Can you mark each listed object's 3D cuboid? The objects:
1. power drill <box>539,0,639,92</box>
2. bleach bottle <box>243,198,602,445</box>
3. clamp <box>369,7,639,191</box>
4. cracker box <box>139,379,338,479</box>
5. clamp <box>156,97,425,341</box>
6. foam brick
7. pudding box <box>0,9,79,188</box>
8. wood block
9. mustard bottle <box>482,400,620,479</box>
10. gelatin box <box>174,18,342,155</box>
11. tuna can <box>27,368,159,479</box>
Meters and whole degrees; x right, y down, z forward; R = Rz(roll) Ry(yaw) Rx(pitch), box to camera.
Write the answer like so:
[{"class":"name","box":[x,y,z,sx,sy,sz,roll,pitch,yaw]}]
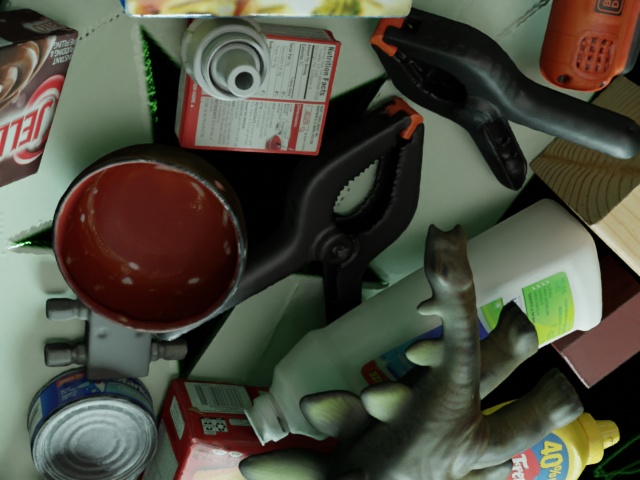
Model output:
[{"class":"power drill","box":[0.234,-0.172,0.643,0.187,0.057,0.184,7,109,-12]},{"class":"bleach bottle","box":[0.068,0.069,0.717,0.250,0.068,0.102,-28,135,-10]},{"class":"clamp","box":[0.099,-0.084,0.659,0.171,0.039,0.120,31,152,-12]},{"class":"cracker box","box":[-0.052,0.210,0.780,0.164,0.072,0.214,8,117,-25]},{"class":"clamp","box":[-0.005,0.001,0.689,0.164,0.036,0.210,11,115,-34]},{"class":"foam brick","box":[0.206,0.060,0.791,0.078,0.053,0.051,-37,124,6]},{"class":"pudding box","box":[-0.177,-0.068,0.551,0.039,0.113,0.090,27,113,11]},{"class":"wood block","box":[0.254,-0.007,0.744,0.090,0.091,0.205,-46,123,11]},{"class":"mustard bottle","box":[0.144,0.170,0.832,0.191,0.058,0.096,-11,122,-13]},{"class":"gelatin box","box":[-0.038,-0.090,0.631,0.089,0.030,0.073,1,118,-19]},{"class":"tuna can","box":[-0.153,0.129,0.721,0.086,0.034,0.086,-9,122,-14]}]
